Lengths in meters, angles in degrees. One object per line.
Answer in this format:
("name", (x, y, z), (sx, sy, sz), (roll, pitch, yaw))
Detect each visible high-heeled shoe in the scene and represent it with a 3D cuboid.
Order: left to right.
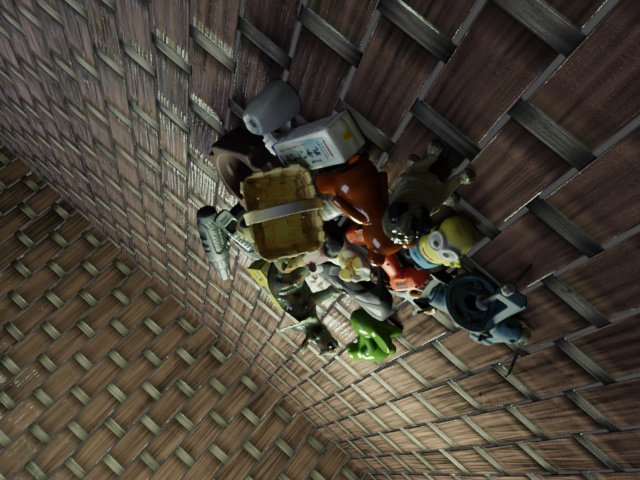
("high-heeled shoe", (0.067, 0.121, 1.369), (0.249, 0.086, 0.145), (6, 107, 26))

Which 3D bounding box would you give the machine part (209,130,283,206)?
("machine part", (-0.162, -0.165, 1.323), (0.201, 0.087, 0.201), (20, 147, 39))

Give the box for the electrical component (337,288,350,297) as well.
("electrical component", (0.079, 0.113, 1.439), (0.078, 0.045, 0.102), (25, 148, 36))

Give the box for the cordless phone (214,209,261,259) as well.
("cordless phone", (-0.187, -0.049, 1.433), (0.184, 0.146, 0.089), (44, 176, -42))

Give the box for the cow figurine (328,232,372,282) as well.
("cow figurine", (0.059, 0.031, 1.291), (0.098, 0.068, 0.167), (20, -154, -54))

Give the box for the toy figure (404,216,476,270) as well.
("toy figure", (0.228, 0.006, 1.039), (0.082, 0.089, 0.180), (27, 164, -6))

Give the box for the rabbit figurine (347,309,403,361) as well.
("rabbit figurine", (0.140, 0.265, 1.492), (0.159, 0.121, 0.170), (13, 144, 35))

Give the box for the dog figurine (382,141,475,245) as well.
("dog figurine", (0.153, -0.055, 0.928), (0.121, 0.190, 0.172), (38, 155, 11))

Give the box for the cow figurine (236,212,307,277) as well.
("cow figurine", (-0.110, 0.002, 1.281), (0.195, 0.127, 0.085), (31, 158, -5))

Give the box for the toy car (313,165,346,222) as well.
("toy car", (0.033, -0.089, 1.145), (0.109, 0.103, 0.162), (51, 155, -17))

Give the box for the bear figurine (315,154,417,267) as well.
("bear figurine", (0.094, -0.058, 1.034), (0.195, 0.120, 0.132), (60, 171, -19))

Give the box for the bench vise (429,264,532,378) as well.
("bench vise", (0.335, 0.138, 1.045), (0.224, 0.129, 0.240), (37, 157, 6))

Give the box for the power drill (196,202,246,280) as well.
("power drill", (-0.245, -0.026, 1.510), (0.086, 0.207, 0.231), (27, 147, 43))

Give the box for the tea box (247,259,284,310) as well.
("tea box", (-0.118, 0.112, 1.547), (0.068, 0.098, 0.169), (1, 130, 51))

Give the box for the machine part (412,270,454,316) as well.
("machine part", (0.252, 0.117, 1.186), (0.138, 0.084, 0.039), (103, 149, -50))

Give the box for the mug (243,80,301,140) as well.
("mug", (-0.101, -0.251, 1.086), (0.081, 0.107, 0.109), (28, 148, 31))

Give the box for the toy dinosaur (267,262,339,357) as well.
("toy dinosaur", (-0.070, 0.128, 1.468), (0.404, 0.192, 0.131), (60, 168, -13))

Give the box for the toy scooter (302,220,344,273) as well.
("toy scooter", (-0.003, -0.004, 1.237), (0.075, 0.184, 0.135), (9, 130, -23))
